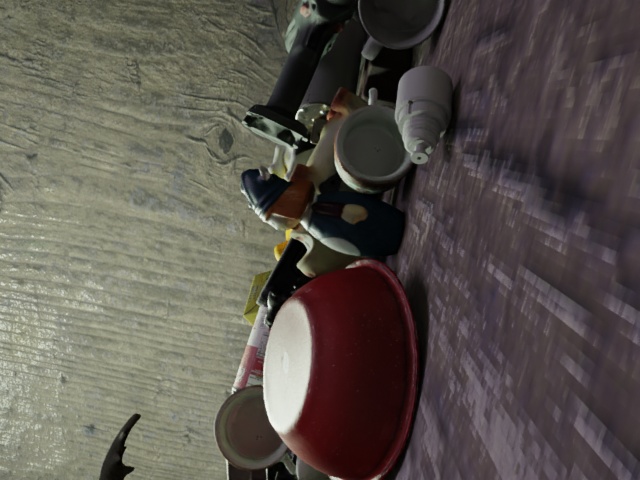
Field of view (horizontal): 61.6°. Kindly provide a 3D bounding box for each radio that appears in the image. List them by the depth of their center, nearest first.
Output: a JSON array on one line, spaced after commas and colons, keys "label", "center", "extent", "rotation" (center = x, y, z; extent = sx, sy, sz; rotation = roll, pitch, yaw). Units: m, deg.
[{"label": "radio", "center": [-0.001, -0.002, 0.718], "extent": [0.229, 0.073, 0.131], "rotation": [-63, 2, 3]}]

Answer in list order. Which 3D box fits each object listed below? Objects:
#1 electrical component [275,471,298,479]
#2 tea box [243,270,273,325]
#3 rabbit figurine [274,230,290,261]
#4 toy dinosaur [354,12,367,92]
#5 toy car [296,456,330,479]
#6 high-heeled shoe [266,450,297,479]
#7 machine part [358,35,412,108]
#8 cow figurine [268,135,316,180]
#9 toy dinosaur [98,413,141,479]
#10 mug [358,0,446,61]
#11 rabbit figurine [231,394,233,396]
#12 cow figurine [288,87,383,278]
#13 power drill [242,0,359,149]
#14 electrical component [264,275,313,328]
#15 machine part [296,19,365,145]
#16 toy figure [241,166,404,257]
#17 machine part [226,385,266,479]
[{"label": "electrical component", "center": [-0.045, 0.374, 0.657], "extent": [0.134, 0.058, 0.114], "rotation": [-79, 0, -47]}, {"label": "tea box", "center": [-0.058, 0.142, 0.982], "extent": [0.169, 0.068, 0.098], "rotation": [53, -148, -33]}, {"label": "rabbit figurine", "center": [-0.017, -0.026, 0.902], "extent": [0.173, 0.163, 0.122], "rotation": [62, -143, -58]}, {"label": "toy dinosaur", "center": [0.067, -0.288, 0.889], "extent": [0.404, 0.131, 0.192], "rotation": [111, 160, -49]}, {"label": "toy car", "center": [0.018, 0.115, 0.479], "extent": [0.073, 0.056, 0.201], "rotation": [-95, 18, -84]}, {"label": "high-heeled shoe", "center": [-0.059, 0.255, 0.802], "extent": [0.145, 0.086, 0.248], "rotation": [-25, -75, -72]}, {"label": "machine part", "center": [0.080, -0.205, 0.736], "extent": [0.179, 0.056, 0.179], "rotation": [-166, 87, -88]}, {"label": "cow figurine", "center": [0.012, -0.125, 0.812], "extent": [0.068, 0.167, 0.098], "rotation": [36, 117, 46]}, {"label": "toy dinosaur", "center": [-0.132, 0.386, 0.464], "extent": [0.105, 0.199, 0.471], "rotation": [-98, -12, -83]}, {"label": "mug", "center": [0.082, -0.238, 0.547], "extent": [0.109, 0.081, 0.107], "rotation": [-61, 5, 38]}, {"label": "rabbit figurine", "center": [-0.034, 0.190, 0.727], "extent": [0.170, 0.121, 0.159], "rotation": [72, -150, -63]}, {"label": "cow figurine", "center": [0.030, -0.049, 0.574], "extent": [0.195, 0.127, 0.085], "rotation": [-64, 0, -8]}, {"label": "power drill", "center": [-0.015, -0.215, 0.603], "extent": [0.232, 0.086, 0.207], "rotation": [-179, 106, -76]}, {"label": "electrical component", "center": [0.007, 0.072, 0.575], "extent": [0.119, 0.075, 0.047], "rotation": [-17, -52, -46]}, {"label": "machine part", "center": [0.016, -0.230, 0.755], "extent": [0.079, 0.079, 0.243], "rotation": [106, 175, -63]}, {"label": "toy figure", "center": [-0.002, -0.026, 0.490], "extent": [0.064, 0.154, 0.058], "rotation": [107, 178, -51]}, {"label": "machine part", "center": [-0.097, 0.336, 0.960], "extent": [0.201, 0.087, 0.201], "rotation": [-15, -75, -76]}]
